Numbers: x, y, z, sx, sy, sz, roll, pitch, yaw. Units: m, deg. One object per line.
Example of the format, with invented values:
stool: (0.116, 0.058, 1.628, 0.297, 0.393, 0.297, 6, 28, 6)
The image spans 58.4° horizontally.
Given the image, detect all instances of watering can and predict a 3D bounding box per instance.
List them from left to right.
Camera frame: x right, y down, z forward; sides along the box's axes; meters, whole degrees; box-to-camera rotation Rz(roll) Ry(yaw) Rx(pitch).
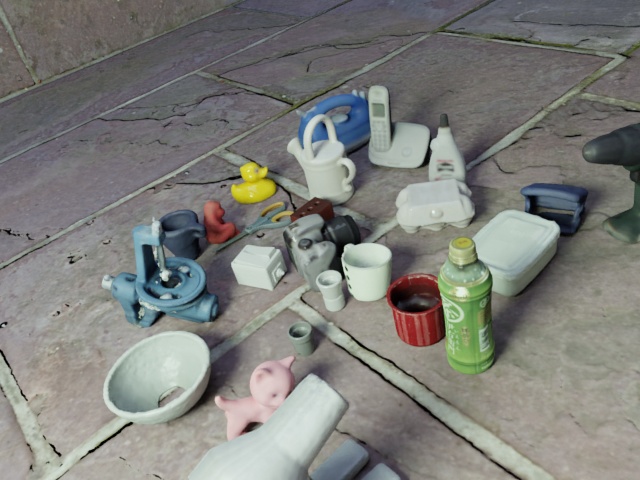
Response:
watering can: (0.002, -0.178, 1.241, 0.172, 0.194, 0.101, 3, 39, 22)

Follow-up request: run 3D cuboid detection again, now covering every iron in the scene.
iron: (0.052, -0.305, 1.438, 0.259, 0.142, 0.118, -30, 39, -20)

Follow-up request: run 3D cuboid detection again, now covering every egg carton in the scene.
egg carton: (0.224, -0.065, 1.120, 0.150, 0.069, 0.107, -7, 37, 10)

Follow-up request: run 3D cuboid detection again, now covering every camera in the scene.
camera: (0.010, 0.004, 1.075, 0.137, 0.101, 0.142, -23, 37, -12)

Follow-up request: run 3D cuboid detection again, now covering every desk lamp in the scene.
desk lamp: (-0.022, 0.263, 0.644, 0.204, 0.214, 0.117, -37, 42, -28)

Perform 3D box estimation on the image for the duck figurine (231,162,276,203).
duck figurine: (-0.161, -0.139, 1.337, 0.104, 0.086, 0.077, -15, 36, 0)

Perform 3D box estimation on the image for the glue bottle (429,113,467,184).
glue bottle: (0.258, -0.180, 1.173, 0.078, 0.173, 0.037, 0, 39, 19)

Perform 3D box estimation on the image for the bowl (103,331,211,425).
bowl: (-0.240, 0.224, 0.889, 0.167, 0.075, 0.167, -9, 36, 7)

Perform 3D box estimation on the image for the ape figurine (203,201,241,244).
ape figurine: (-0.219, -0.043, 1.223, 0.076, 0.092, 0.077, -21, 36, -8)

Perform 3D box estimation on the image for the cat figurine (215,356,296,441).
cat figurine: (-0.085, 0.218, 0.807, 0.128, 0.118, 0.067, -18, 36, -5)

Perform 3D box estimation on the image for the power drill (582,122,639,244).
power drill: (0.529, -0.102, 0.946, 0.230, 0.209, 0.075, -22, 37, -10)

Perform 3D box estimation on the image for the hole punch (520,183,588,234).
hole punch: (0.425, -0.076, 1.047, 0.108, 0.091, 0.101, 12, 44, 31)

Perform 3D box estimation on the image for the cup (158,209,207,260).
cup: (-0.273, -0.001, 1.184, 0.117, 0.095, 0.092, 6, 41, 26)

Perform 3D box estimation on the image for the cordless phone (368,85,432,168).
cordless phone: (0.174, -0.256, 1.294, 0.147, 0.185, 0.094, 9, 42, 29)

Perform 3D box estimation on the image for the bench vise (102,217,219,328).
bench vise: (-0.300, 0.066, 0.997, 0.207, 0.220, 0.121, -12, 36, 4)
